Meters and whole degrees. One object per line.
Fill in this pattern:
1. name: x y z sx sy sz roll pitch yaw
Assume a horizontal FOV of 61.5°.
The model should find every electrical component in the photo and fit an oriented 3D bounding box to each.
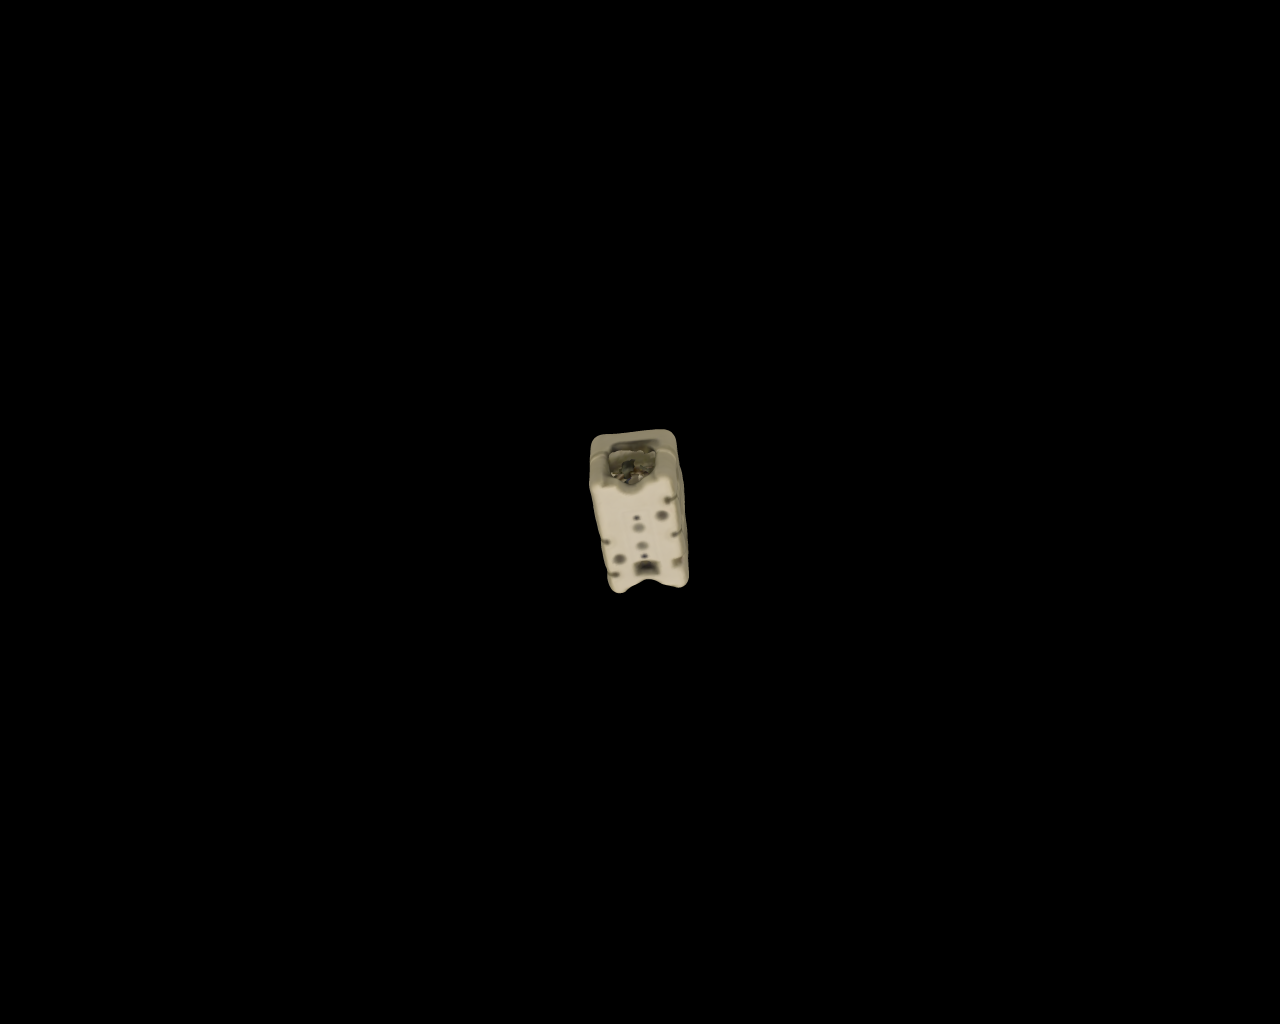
1. electrical component: 0.001 -0.003 0.650 0.050 0.089 0.056 -5 39 5
